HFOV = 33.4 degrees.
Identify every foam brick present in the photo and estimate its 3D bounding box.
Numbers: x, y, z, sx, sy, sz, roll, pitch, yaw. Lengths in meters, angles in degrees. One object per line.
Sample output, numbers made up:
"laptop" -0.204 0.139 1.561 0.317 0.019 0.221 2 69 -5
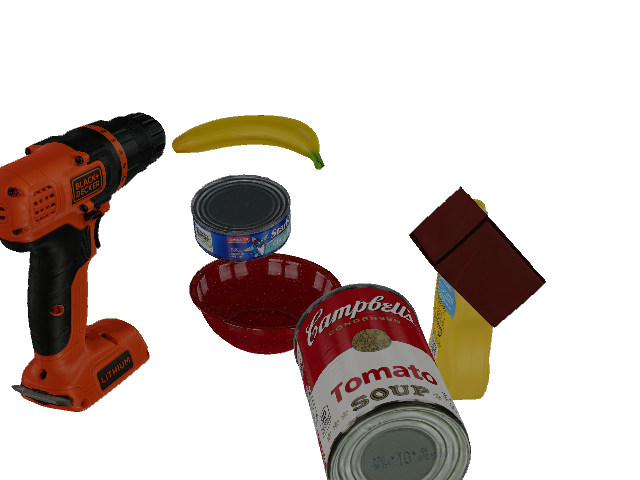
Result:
"foam brick" 0.111 0.013 0.756 0.078 0.051 0.053 43 8 -31

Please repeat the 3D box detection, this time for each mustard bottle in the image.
"mustard bottle" 0.135 0.048 0.998 0.058 0.192 0.096 -1 31 -3

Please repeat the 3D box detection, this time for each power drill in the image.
"power drill" -0.166 0.012 0.762 0.057 0.188 0.184 9 24 25

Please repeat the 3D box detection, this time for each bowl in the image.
"bowl" -0.058 0.073 1.130 0.162 0.055 0.162 3 28 -2

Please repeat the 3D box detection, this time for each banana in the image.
"banana" -0.084 -0.128 1.319 0.198 0.037 0.069 6 40 16

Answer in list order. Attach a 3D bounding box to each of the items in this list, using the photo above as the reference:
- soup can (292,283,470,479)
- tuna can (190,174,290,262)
"soup can" 0.027 0.076 0.518 0.068 0.068 0.102 0 29 -11
"tuna can" -0.068 -0.019 0.924 0.086 0.034 0.086 -1 38 1
